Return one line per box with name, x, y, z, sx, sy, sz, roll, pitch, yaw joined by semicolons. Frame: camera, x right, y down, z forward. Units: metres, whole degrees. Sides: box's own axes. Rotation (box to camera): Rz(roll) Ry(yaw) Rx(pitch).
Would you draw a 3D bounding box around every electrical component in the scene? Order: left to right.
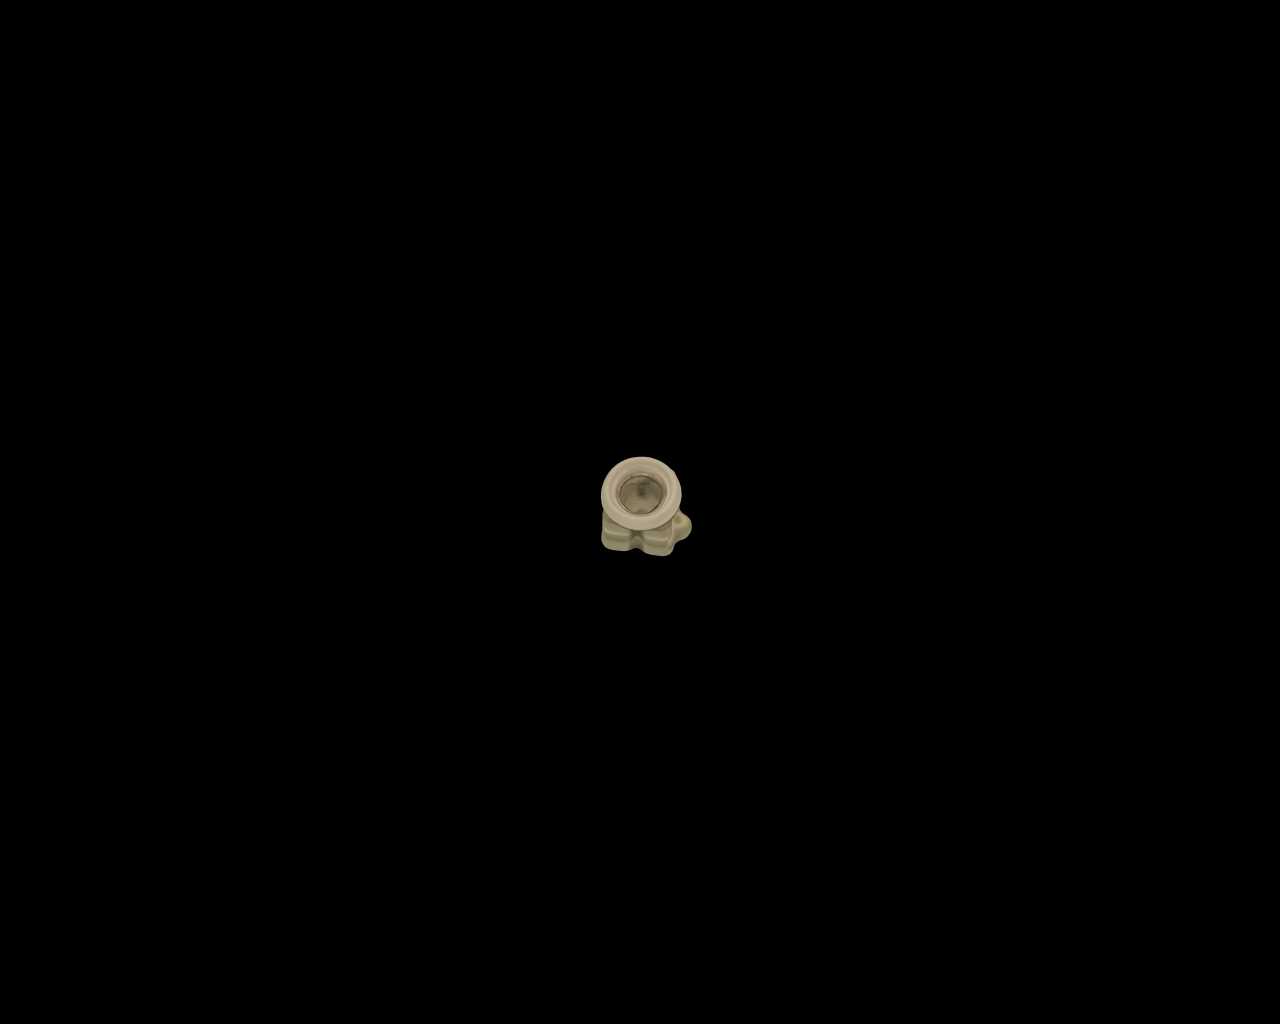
electrical component;0.001;-0.003;0.650;0.066;0.048;0.055;6;-27;3
